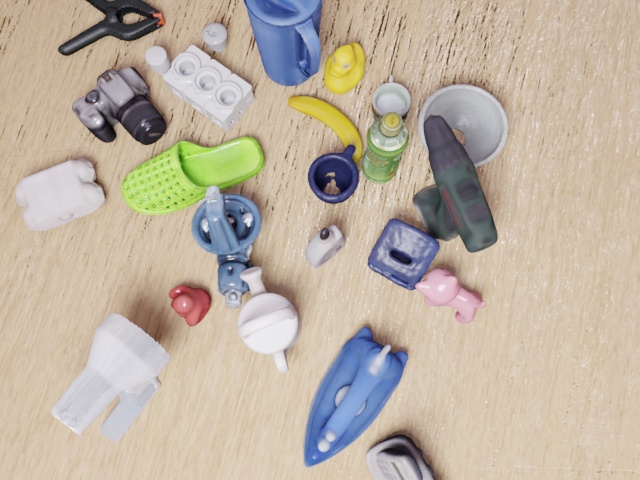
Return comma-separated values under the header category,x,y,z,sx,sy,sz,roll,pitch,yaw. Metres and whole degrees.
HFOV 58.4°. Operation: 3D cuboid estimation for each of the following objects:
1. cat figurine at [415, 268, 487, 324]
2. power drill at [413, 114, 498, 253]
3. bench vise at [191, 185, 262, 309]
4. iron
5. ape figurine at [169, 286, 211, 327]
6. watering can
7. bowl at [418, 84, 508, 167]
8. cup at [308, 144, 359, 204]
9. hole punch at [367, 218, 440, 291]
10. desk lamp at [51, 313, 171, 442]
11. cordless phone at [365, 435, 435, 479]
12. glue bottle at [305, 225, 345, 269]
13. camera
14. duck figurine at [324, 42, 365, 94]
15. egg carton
category,x,y,z,sx,sy,sz,roll,pitch,yaw
cat figurine,0.229,0.091,0.998,0.127,0.118,0.067,25,79,5
power drill,0.221,-0.079,0.988,0.075,0.208,0.229,-24,79,-5
bench vise,-0.146,0.001,0.963,0.121,0.220,0.207,-24,79,-5
iron,0.047,0.273,0.946,0.118,0.141,0.258,32,80,6
ape figurine,-0.232,0.113,1.004,0.076,0.092,0.078,-14,78,-3
watering can,-0.090,0.133,0.948,0.101,0.194,0.173,-41,81,-8
bowl,0.263,-0.204,1.083,0.167,0.075,0.167,0,78,0
cup,0.030,-0.114,1.052,0.091,0.095,0.118,29,79,6
hole punch,0.149,0.028,1.024,0.108,0.091,0.101,28,79,6
desk lamp,-0.327,0.227,0.917,0.118,0.213,0.203,34,80,7
cordless phone,0.143,0.387,0.900,0.094,0.185,0.147,-33,80,-7
glue bottle,0.009,0.004,0.987,0.078,0.173,0.037,-38,80,-7
camera,-0.367,-0.239,1.073,0.143,0.101,0.136,-41,81,-8
duck figurine,0.049,-0.345,1.106,0.077,0.086,0.105,30,79,6
egg carton,-0.477,-0.082,1.055,0.150,0.069,0.107,-24,79,-5
